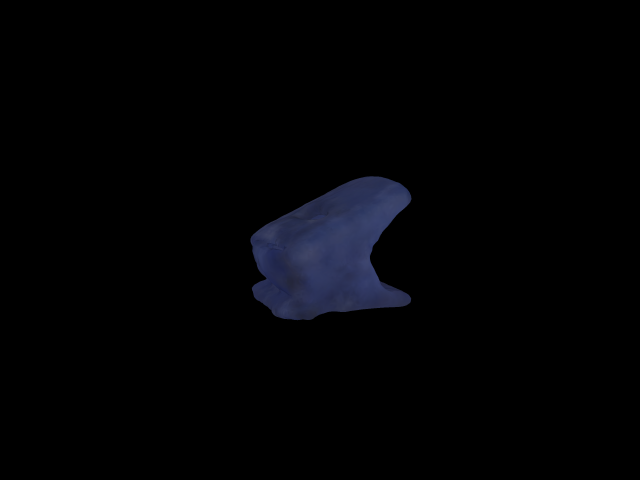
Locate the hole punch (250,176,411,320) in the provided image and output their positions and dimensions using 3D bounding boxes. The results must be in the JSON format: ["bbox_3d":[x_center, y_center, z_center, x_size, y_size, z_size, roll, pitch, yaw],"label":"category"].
[{"bbox_3d":[0.004,0.001,0.400,0.101,0.091,0.108,-3,7,-22],"label":"hole punch"}]
